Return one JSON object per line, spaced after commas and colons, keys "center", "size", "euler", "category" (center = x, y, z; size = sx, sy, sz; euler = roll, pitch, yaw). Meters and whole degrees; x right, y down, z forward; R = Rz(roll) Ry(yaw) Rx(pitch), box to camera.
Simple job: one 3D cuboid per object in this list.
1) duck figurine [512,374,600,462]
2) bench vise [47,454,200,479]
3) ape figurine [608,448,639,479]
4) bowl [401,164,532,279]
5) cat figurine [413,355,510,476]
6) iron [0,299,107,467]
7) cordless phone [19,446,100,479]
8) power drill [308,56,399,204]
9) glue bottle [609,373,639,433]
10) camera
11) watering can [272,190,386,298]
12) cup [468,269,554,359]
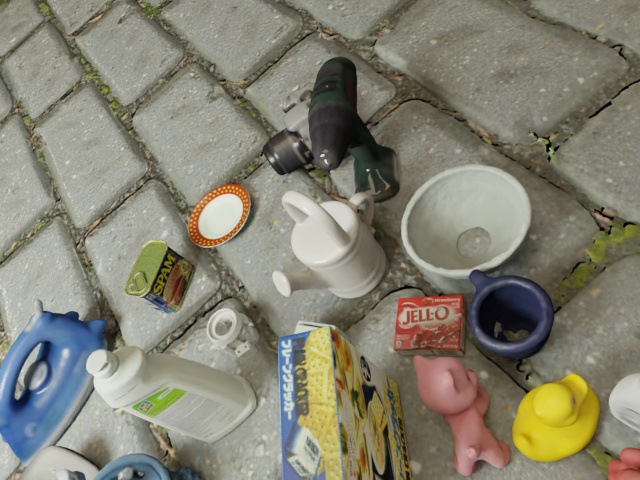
{"center": [0.246, 0.183, 0.606], "size": [0.104, 0.086, 0.077], "euler": [-43, 51, -1], "category": "duck figurine"}
{"center": [-0.274, 0.349, 0.699], "size": [0.121, 0.220, 0.207], "euler": [34, 81, 39], "category": "bench vise"}
{"center": [0.301, 0.237, 0.539], "size": [0.075, 0.092, 0.078], "euler": [31, 79, 38], "category": "ape figurine"}
{"center": [0.198, -0.013, 0.760], "size": [0.167, 0.075, 0.167], "euler": [-14, 56, 21], "category": "bowl"}
{"center": [0.152, 0.186, 0.635], "size": [0.067, 0.118, 0.127], "euler": [-25, 52, 13], "category": "cat figurine"}
{"center": [-0.460, 0.227, 0.927], "size": [0.118, 0.142, 0.258], "euler": [6, 65, 31], "category": "iron"}
{"center": [-0.412, 0.356, 0.793], "size": [0.093, 0.186, 0.148], "euler": [14, 69, 34], "category": "cordless phone"}
{"center": [0.047, -0.146, 0.837], "size": [0.075, 0.209, 0.229], "euler": [-16, 55, 20], "category": "power drill"}
{"center": [0.311, 0.149, 0.534], "size": [0.077, 0.174, 0.037], "euler": [30, 79, 38], "category": "glue bottle"}
{"center": [-0.037, -0.186, 0.977], "size": [0.136, 0.101, 0.143], "euler": [-32, 51, 8], "category": "camera"}
{"center": [0.009, 0.004, 0.775], "size": [0.100, 0.195, 0.173], "euler": [7, 65, 32], "category": "watering can"}
{"center": [0.220, 0.092, 0.670], "size": [0.091, 0.095, 0.117], "euler": [-38, 51, 3], "category": "cup"}
